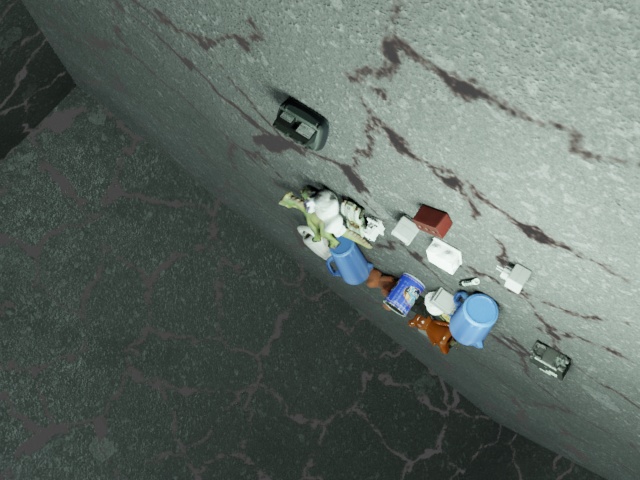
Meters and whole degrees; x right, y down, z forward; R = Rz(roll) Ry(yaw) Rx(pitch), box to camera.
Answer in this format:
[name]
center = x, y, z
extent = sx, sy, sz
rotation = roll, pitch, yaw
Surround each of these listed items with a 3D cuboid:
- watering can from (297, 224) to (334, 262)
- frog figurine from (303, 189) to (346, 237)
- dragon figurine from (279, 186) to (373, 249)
[watering can]
center = 0.017, 0.013, 2.274
extent = 0.222, 0.105, 0.349
rotation = 42, 170, -24
[frog figurine]
center = 0.035, -0.094, 1.735
extent = 0.160, 0.125, 0.134
rotation = 36, 151, 14
[dragon figurine]
center = 0.006, -0.096, 1.913
extent = 0.412, 0.124, 0.238
rotation = 16, 148, 41
